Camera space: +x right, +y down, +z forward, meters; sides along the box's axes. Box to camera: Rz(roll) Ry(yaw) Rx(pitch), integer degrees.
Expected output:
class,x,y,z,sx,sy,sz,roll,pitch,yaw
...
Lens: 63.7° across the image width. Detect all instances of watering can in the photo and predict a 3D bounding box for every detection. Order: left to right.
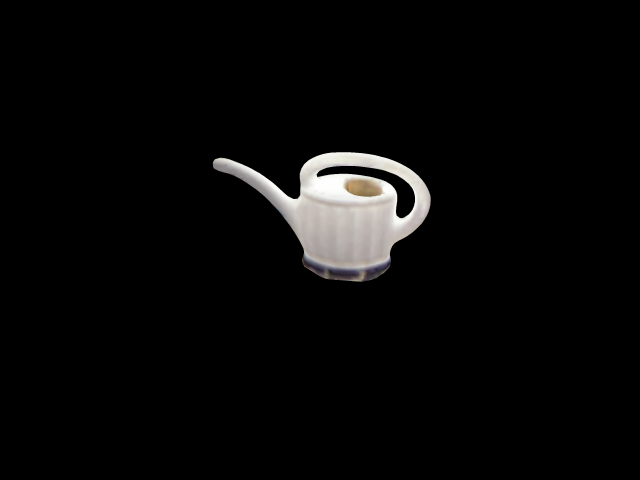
class,x,y,z,sx,sy,sz,roll,pitch,yaw
watering can,0.003,-0.043,0.850,0.348,0.219,0.106,4,31,7
